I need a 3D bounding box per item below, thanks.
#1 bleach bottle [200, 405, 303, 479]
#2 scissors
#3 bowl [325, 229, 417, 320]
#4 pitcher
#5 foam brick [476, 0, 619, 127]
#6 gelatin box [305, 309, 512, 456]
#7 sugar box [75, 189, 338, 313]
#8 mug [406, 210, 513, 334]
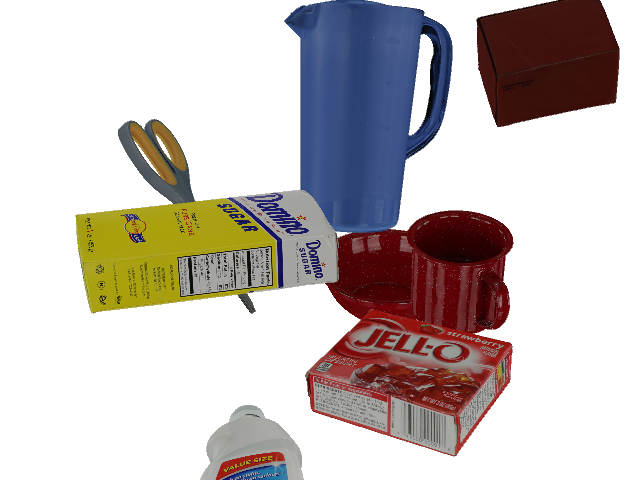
[{"bbox_3d":[-0.059,0.210,0.794,0.102,0.068,0.251,-4,28,-4],"label":"bleach bottle"},{"bbox_3d":[-0.113,-0.031,0.968,0.016,0.201,0.096,-29,23,18],"label":"scissors"},{"bbox_3d":[0.075,0.048,1.200,0.162,0.055,0.162,0,30,0],"label":"bowl"},{"bbox_3d":[0.048,-0.135,1.153,0.149,0.243,0.144,7,11,25],"label":"pitcher"},{"bbox_3d":[0.142,-0.113,0.670,0.078,0.051,0.053,-11,-33,3],"label":"foam brick"},{"bbox_3d":[0.048,0.073,0.574,0.089,0.030,0.073,13,31,29],"label":"gelatin box"},{"bbox_3d":[-0.083,0.004,0.766,0.176,0.048,0.093,-10,26,-12],"label":"sugar box"},{"bbox_3d":[0.129,0.036,0.949,0.093,0.081,0.117,-18,36,-25],"label":"mug"}]
